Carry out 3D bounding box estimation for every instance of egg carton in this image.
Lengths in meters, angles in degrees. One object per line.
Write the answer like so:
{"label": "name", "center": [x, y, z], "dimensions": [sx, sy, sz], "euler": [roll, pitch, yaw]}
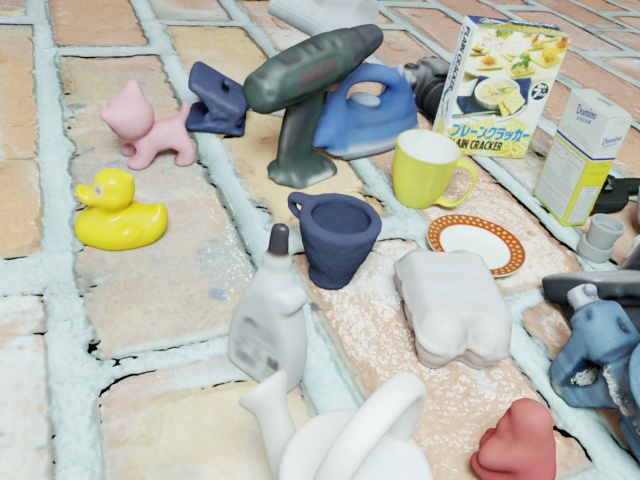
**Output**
{"label": "egg carton", "center": [0.140, 0.070, 0.615], "dimensions": [0.107, 0.069, 0.150], "euler": [2, 38, -11]}

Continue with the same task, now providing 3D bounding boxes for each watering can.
{"label": "watering can", "center": [0.014, 0.156, 0.367], "dimensions": [0.172, 0.194, 0.101], "euler": [19, 38, 12]}

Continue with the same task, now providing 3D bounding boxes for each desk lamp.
{"label": "desk lamp", "center": [-0.017, -0.315, 0.960], "dimensions": [0.203, 0.213, 0.118], "euler": [10, 37, -1]}

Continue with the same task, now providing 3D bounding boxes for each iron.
{"label": "iron", "center": [0.078, -0.225, 0.926], "dimensions": [0.259, 0.141, 0.118], "euler": [-17, 45, -32]}

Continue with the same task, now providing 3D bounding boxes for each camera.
{"label": "camera", "center": [0.203, -0.271, 1.050], "dimensions": [0.143, 0.101, 0.136], "euler": [-9, 41, -24]}

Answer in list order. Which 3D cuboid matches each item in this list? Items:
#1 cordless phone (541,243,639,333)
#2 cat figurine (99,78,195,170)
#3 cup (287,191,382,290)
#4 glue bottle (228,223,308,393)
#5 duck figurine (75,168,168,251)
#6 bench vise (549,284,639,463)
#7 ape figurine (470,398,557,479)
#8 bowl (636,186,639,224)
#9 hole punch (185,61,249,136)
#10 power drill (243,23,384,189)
{"label": "cordless phone", "center": [0.349, 0.015, 0.640], "dimensions": [0.148, 0.185, 0.094], "euler": [-2, 39, -16]}
{"label": "cat figurine", "center": [-0.237, -0.162, 0.787], "dimensions": [0.128, 0.118, 0.067], "euler": [-11, 42, -26]}
{"label": "cup", "center": [0.006, 0.002, 0.649], "dimensions": [0.117, 0.095, 0.092], "euler": [29, 41, 23]}
{"label": "glue bottle", "center": [-0.041, 0.057, 0.501], "dimensions": [0.078, 0.173, 0.037], "euler": [29, 41, 24]}
{"label": "duck figurine", "center": [-0.229, -0.041, 0.658], "dimensions": [0.105, 0.086, 0.077], "euler": [-1, 38, -14]}
{"label": "bench vise", "center": [0.292, 0.100, 0.487], "dimensions": [0.122, 0.220, 0.206], "euler": [-22, 47, -35]}
{"label": "ape figurine", "center": [0.166, 0.167, 0.475], "dimensions": [0.078, 0.092, 0.076], "euler": [-8, 41, -23]}
{"label": "bowl", "center": [0.526, -0.018, 0.818], "dimensions": [0.167, 0.075, 0.167], "euler": [7, 37, -5]}
{"label": "hole punch", "center": [-0.160, -0.229, 0.916], "dimensions": [0.101, 0.091, 0.108], "euler": [4, 37, -8]}
{"label": "power drill", "center": [-0.009, -0.185, 0.797], "dimensions": [0.075, 0.208, 0.230], "euler": [35, 43, 29]}
